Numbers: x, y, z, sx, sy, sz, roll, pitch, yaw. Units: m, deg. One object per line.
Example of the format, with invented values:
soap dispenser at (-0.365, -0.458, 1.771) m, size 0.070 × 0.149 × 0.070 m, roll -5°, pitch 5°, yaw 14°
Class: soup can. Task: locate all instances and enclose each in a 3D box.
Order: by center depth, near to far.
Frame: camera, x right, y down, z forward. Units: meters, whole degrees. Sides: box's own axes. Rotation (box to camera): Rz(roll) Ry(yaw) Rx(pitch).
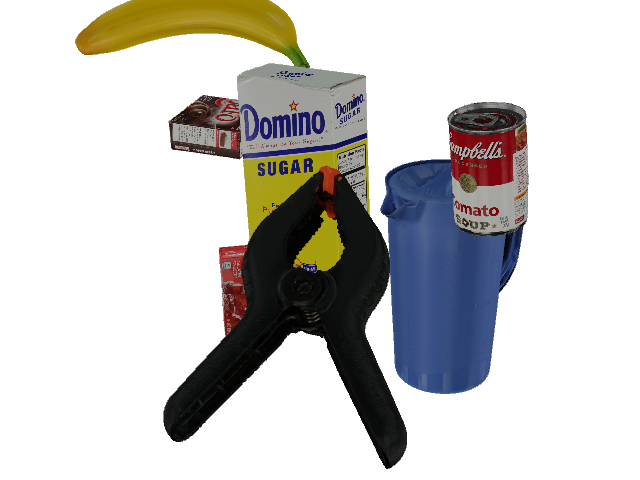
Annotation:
soup can at (0.149, -0.064, 0.946) m, size 0.068 × 0.102 × 0.068 m, roll -6°, pitch 28°, yaw 3°

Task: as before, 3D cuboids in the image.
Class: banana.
banana at (-0.106, -0.184, 0.907) m, size 0.198 × 0.069 × 0.037 m, roll 3°, pitch -33°, yaw -1°

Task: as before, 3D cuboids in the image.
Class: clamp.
clamp at (0.002, 0.040, 0.554) m, size 0.120 × 0.171 × 0.039 m, roll 16°, pitch -28°, yaw 10°

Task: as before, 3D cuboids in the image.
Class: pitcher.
pitcher at (0.145, 0.038, 1.172) m, size 0.149 × 0.243 × 0.145 m, roll 3°, pitch 24°, yaw 10°

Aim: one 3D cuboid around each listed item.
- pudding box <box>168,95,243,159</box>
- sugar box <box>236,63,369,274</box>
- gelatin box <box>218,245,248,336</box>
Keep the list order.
pudding box at (-0.117, -0.135, 1.261) m, size 0.090 × 0.039 × 0.113 m, roll 8°, pitch 28°, yaw 13°
sugar box at (-0.011, -0.035, 0.773) m, size 0.093 × 0.176 × 0.048 m, roll 14°, pitch 29°, yaw 39°
gelatin box at (-0.059, 0.047, 1.034) m, size 0.073 × 0.089 × 0.030 m, roll -4°, pitch 27°, yaw -5°
